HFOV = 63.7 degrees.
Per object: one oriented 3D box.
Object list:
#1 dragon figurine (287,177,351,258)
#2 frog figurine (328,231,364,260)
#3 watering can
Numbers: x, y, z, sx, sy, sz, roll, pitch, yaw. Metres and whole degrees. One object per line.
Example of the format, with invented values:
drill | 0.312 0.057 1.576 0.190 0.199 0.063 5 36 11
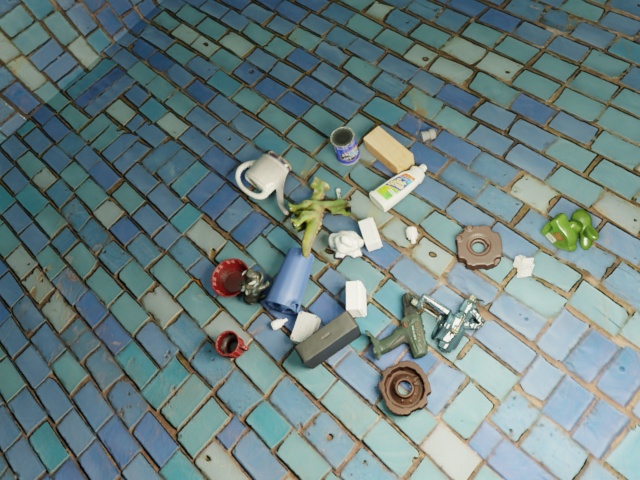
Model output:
dragon figurine | 0.006 -0.102 2.036 0.243 0.119 0.420 -18 47 0
frog figurine | 0.096 0.005 1.958 0.138 0.156 0.125 14 68 19
watering can | -0.205 -0.254 2.189 0.351 0.102 0.226 34 76 26
